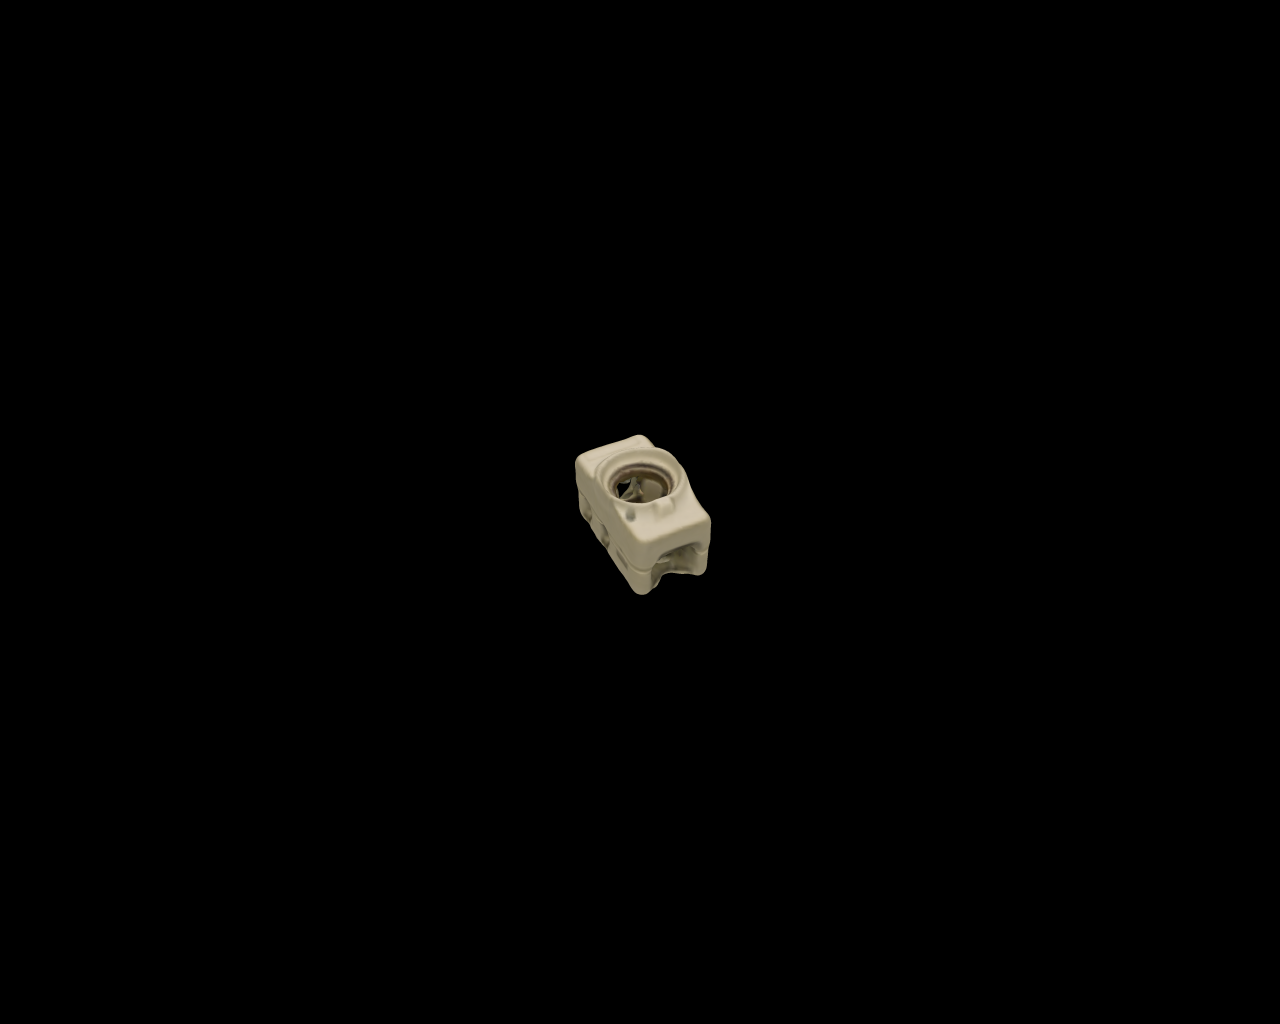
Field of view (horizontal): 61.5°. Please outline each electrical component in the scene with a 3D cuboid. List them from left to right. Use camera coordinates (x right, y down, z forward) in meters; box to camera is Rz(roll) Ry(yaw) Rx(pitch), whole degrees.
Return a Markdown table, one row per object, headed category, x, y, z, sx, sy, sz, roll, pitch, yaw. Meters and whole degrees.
| category | x | y | z | sx | sy | sz | roll | pitch | yaw |
| --- | --- | --- | --- | --- | --- | --- | --- | --- | --- |
| electrical component | 0.001 | -0.003 | 0.650 | 0.050 | 0.055 | 0.090 | -19 | 46 | -19 |
